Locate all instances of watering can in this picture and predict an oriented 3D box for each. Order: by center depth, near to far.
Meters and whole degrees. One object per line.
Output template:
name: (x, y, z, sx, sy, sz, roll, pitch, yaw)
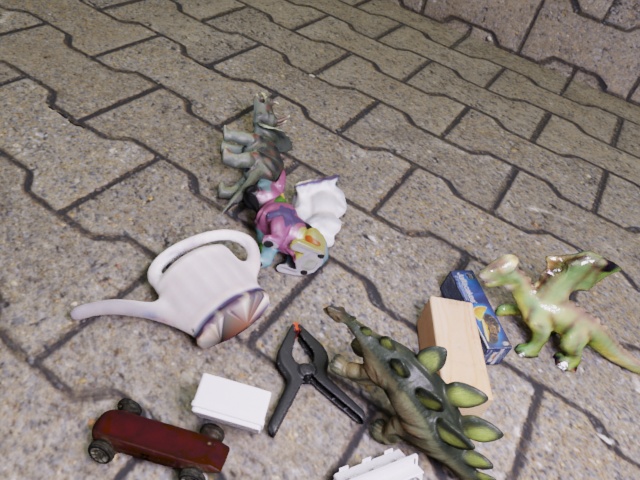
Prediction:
watering can: (-0.242, 0.105, 0.931, 0.352, 0.101, 0.227, -32, 60, -28)

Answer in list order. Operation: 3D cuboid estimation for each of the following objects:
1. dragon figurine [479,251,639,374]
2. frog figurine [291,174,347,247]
dragon figurine: (0.506, 0.132, 1.024, 0.410, 0.237, 0.125, 15, 37, 2)
frog figurine: (0.004, -0.060, 1.197, 0.138, 0.121, 0.160, -10, 83, -37)
